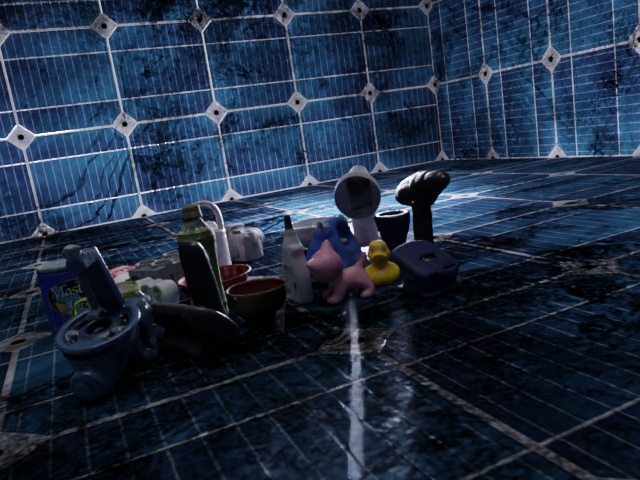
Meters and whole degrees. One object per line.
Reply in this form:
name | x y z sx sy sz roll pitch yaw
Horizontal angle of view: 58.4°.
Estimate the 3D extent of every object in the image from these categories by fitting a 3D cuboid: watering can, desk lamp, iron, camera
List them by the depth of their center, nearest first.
iron | 0.039 0.006 1.285 0.118 0.141 0.259 -5 11 18
watering can | -0.289 -0.004 1.453 0.101 0.194 0.172 -13 12 -23
desk lamp | 0.109 -0.088 1.525 0.117 0.214 0.203 -7 11 8
camera | -0.214 -0.002 1.630 0.142 0.101 0.137 0 14 38

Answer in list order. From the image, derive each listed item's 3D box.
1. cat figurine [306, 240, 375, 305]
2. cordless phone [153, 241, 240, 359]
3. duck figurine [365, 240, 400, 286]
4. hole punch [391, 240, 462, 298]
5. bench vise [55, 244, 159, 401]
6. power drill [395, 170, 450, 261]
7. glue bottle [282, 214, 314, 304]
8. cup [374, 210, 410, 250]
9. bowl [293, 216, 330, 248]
cat figurine | 0.035 0.057 1.090 0.128 0.118 0.067 -11 11 -11
cordless phone | -0.215 0.089 0.939 0.147 0.185 0.094 -1 14 35
duck figurine | 0.124 0.041 1.187 0.077 0.086 0.104 -7 11 7
hole punch | 0.200 0.050 1.068 0.109 0.091 0.100 -16 13 -36
bench vise | -0.329 0.103 0.862 0.121 0.220 0.207 -10 11 -7
power drill | 0.235 -0.053 1.262 0.076 0.208 0.229 -11 11 -14
glue bottle | -0.051 0.035 1.120 0.037 0.173 0.078 -14 12 -27
cup | 0.193 -0.026 1.455 0.091 0.095 0.118 -1 13 35
bowl | -0.008 -0.018 1.623 0.167 0.075 0.167 -8 11 2
